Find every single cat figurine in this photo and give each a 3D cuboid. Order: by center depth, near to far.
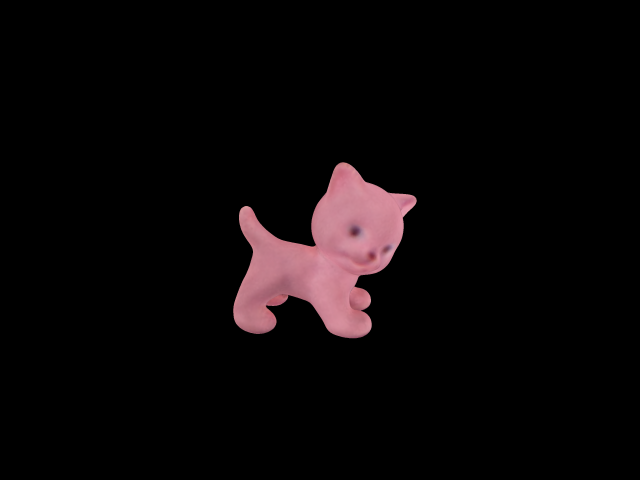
[{"bbox_3d":[0.004,0.001,0.400,0.127,0.118,0.067,1,20,4],"label":"cat figurine"}]
